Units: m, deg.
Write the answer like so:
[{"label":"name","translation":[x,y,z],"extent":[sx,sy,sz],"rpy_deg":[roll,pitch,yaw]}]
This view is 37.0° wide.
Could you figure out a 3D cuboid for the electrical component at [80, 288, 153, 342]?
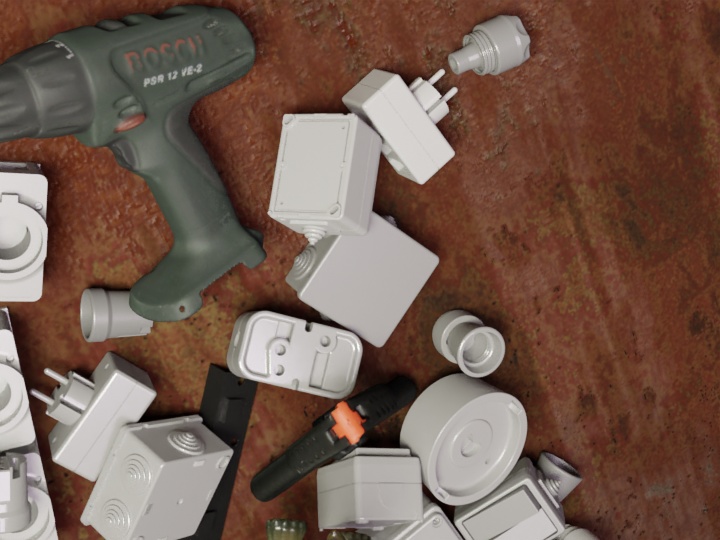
[{"label":"electrical component","translation":[-0.183,0.033,0.807],"extent":[0.046,0.040,0.040],"rpy_deg":[-1,106,-28]}]

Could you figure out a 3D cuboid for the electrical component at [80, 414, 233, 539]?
[{"label":"electrical component","translation":[-0.153,0.164,0.825],"extent":[0.100,0.048,0.099],"rpy_deg":[2,118,-58]}]

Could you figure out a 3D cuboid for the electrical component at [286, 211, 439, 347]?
[{"label":"electrical component","translation":[0.000,0.000,0.867],"extent":[0.100,0.048,0.099],"rpy_deg":[33,91,-27]}]

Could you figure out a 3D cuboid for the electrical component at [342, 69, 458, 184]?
[{"label":"electrical component","translation":[0.044,-0.126,0.848],"extent":[0.076,0.047,0.083],"rpy_deg":[-43,117,-6]}]

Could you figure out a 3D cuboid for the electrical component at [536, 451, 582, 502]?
[{"label":"electrical component","translation":[0.172,0.209,1.006],"extent":[0.044,0.044,0.065],"rpy_deg":[27,99,-27]}]

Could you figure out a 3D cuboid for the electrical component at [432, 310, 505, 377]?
[{"label":"electrical component","translation":[0.092,0.062,0.920],"extent":[0.045,0.055,0.045],"rpy_deg":[-7,108,-21]}]

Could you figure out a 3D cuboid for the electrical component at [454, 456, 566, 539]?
[{"label":"electrical component","translation":[0.139,0.216,0.959],"extent":[0.096,0.061,0.061],"rpy_deg":[-34,94,11]}]

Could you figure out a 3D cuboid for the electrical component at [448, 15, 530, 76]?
[{"label":"electrical component","translation":[0.101,-0.175,0.859],"extent":[0.062,0.043,0.043],"rpy_deg":[-25,114,-13]}]

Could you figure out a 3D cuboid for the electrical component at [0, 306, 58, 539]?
[{"label":"electrical component","translation":[-0.289,0.133,0.781],"extent":[0.105,0.060,0.186],"rpy_deg":[-13,110,-19]}]

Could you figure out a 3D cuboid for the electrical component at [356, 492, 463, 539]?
[{"label":"electrical component","translation":[0.044,0.269,0.962],"extent":[0.109,0.056,0.108],"rpy_deg":[-38,116,-8]}]

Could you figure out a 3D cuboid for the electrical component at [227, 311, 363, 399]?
[{"label":"electrical component","translation":[-0.054,0.067,0.851],"extent":[0.095,0.059,0.053],"rpy_deg":[15,83,-17]}]

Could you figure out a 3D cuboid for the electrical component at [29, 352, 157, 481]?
[{"label":"electrical component","translation":[-0.211,0.101,0.811],"extent":[0.076,0.047,0.083],"rpy_deg":[35,90,-25]}]

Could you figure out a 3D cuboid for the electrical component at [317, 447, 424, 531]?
[{"label":"electrical component","translation":[0.004,0.186,0.907],"extent":[0.062,0.096,0.061],"rpy_deg":[6,71,-26]}]

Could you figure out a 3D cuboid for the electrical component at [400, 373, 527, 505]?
[{"label":"electrical component","translation":[0.085,0.141,0.934],"extent":[0.108,0.060,0.108],"rpy_deg":[-16,120,-30]}]

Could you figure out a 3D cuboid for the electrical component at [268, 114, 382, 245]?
[{"label":"electrical component","translation":[-0.025,-0.063,0.809],"extent":[0.061,0.062,0.096],"rpy_deg":[30,66,-63]}]

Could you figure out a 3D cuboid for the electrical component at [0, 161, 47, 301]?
[{"label":"electrical component","translation":[-0.294,-0.028,0.729],"extent":[0.150,0.062,0.089],"rpy_deg":[1,105,-23]}]

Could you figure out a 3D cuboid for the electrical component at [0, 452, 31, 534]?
[{"label":"electrical component","translation":[-0.249,0.154,0.747],"extent":[0.040,0.040,0.046],"rpy_deg":[-1,100,-22]}]

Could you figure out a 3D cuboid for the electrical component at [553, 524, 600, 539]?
[{"label":"electrical component","translation":[0.205,0.262,1.014],"extent":[0.040,0.078,0.040],"rpy_deg":[-7,108,-21]}]
